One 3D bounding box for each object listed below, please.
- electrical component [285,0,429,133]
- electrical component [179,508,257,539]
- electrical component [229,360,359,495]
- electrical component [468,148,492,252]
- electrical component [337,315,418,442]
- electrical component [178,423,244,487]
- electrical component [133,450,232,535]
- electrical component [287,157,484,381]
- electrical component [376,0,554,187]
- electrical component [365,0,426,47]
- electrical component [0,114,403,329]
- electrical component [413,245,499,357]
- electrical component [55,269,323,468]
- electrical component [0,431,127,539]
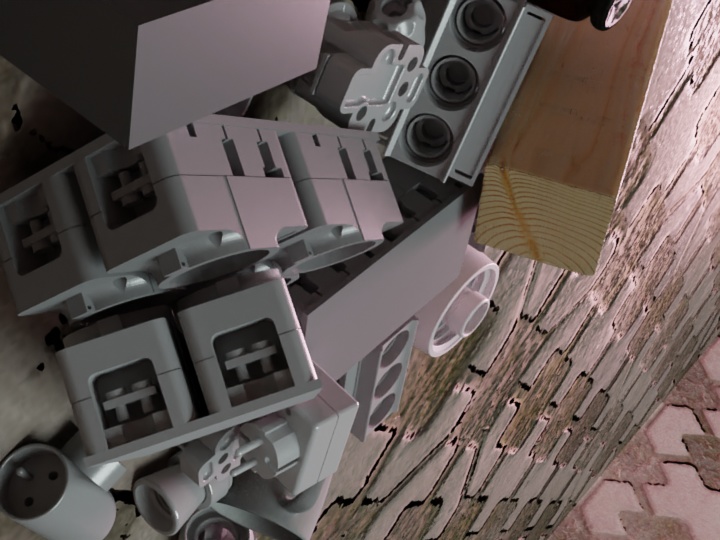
[{"bbox_3d":[-0.007,-0.112,0.587,0.078,0.057,0.058,-17,137,-56],"label":"electrical component"},{"bbox_3d":[-0.114,0.220,0.843,0.078,0.058,0.057,-38,156,-34],"label":"electrical component"},{"bbox_3d":[-0.049,0.105,0.668,0.077,0.047,0.065,-23,142,-41],"label":"electrical component"},{"bbox_3d":[0.098,-0.064,0.869,0.056,0.050,0.089,-41,154,-30],"label":"electrical component"},{"bbox_3d":[0.000,0.072,0.851,0.079,0.063,0.121,-38,153,-34],"label":"electrical component"},{"bbox_3d":[-0.096,0.095,0.701,0.078,0.057,0.058,-40,153,-32],"label":"electrical component"},{"bbox_3d":[-0.122,0.150,0.745,0.055,0.045,0.045,-32,149,-43],"label":"electrical component"},{"bbox_3d":[0.000,0.000,0.753,0.186,0.060,0.105,-38,152,-35],"label":"electrical component"},{"bbox_3d":[0.063,-0.127,0.693,0.063,0.079,0.121,-59,173,-63],"label":"electrical component"},{"bbox_3d":[0.022,-0.136,0.639,0.035,0.035,0.061,-47,159,-17],"label":"electrical component"},{"bbox_3d":[-0.069,-0.023,0.519,0.105,0.060,0.186,-23,172,28],"label":"electrical component"},{"bbox_3d":[0.078,0.026,0.943,0.108,0.060,0.108,-43,155,-25],"label":"electrical component"},{"bbox_3d":[-0.081,0.052,0.553,0.105,0.060,0.186,-18,173,-6],"label":"electrical component"},{"bbox_3d":[-0.162,0.119,0.623,0.079,0.043,0.077,-48,157,-15],"label":"electrical component"}]
